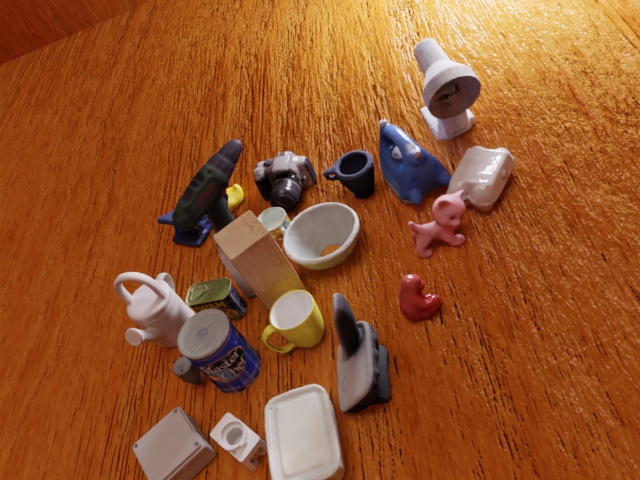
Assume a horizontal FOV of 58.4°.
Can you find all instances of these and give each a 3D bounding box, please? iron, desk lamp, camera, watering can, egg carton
[{"bbox_3d":[0.178,-0.195,1.253,0.118,0.142,0.257,-31,44,-2],"label":"iron"},{"bbox_3d":[0.274,-0.328,1.275,0.118,0.214,0.203,-24,44,5],"label":"desk lamp"},{"bbox_3d":[-0.095,-0.136,1.365,0.142,0.101,0.137,-7,48,21],"label":"camera"},{"bbox_3d":[-0.343,0.137,1.172,0.101,0.195,0.172,-24,44,5],"label":"watering can"},{"bbox_3d":[0.329,-0.127,1.169,0.107,0.070,0.150,12,57,34],"label":"egg carton"}]

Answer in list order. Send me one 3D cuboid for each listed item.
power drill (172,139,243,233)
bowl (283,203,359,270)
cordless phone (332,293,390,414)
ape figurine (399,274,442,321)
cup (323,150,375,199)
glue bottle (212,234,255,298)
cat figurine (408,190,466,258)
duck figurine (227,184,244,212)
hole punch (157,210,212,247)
[{"bbox_3d":[-0.221,-0.086,1.304,0.075,0.209,0.230,23,64,39],"label":"power drill"},{"bbox_3d":[0.011,0.004,1.203,0.167,0.075,0.167,-14,46,15],"label":"bowl"},{"bbox_3d":[0.048,0.185,0.941,0.094,0.185,0.147,-16,45,13],"label":"cordless phone"},{"bbox_3d":[0.172,0.096,1.027,0.076,0.092,0.077,-33,44,-4],"label":"ape figurine"},{"bbox_3d":[0.074,-0.135,1.285,0.117,0.095,0.091,-12,46,16],"label":"cup"},{"bbox_3d":[-0.180,0.044,1.190,0.037,0.174,0.078,-29,44,0],"label":"glue bottle"},{"bbox_3d":[0.230,-0.040,1.104,0.127,0.118,0.067,-23,44,6],"label":"cat figurine"},{"bbox_3d":[-0.250,-0.116,1.434,0.104,0.086,0.077,-31,44,-2],"label":"duck figurine"},{"bbox_3d":[-0.328,-0.049,1.409,0.108,0.091,0.101,8,55,32],"label":"hole punch"}]
